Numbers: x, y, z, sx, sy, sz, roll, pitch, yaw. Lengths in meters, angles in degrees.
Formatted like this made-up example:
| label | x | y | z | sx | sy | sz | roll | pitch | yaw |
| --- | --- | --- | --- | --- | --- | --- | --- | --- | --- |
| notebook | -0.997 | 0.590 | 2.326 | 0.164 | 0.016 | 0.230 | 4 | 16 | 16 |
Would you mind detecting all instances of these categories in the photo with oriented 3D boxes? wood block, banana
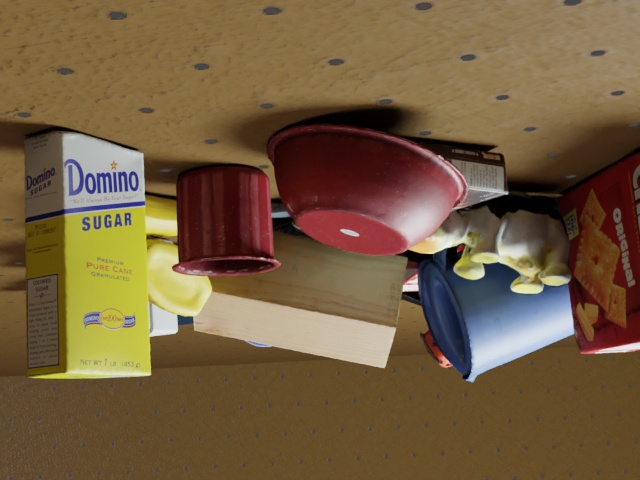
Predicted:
| label | x | y | z | sx | sy | sz | roll | pitch | yaw |
| --- | --- | --- | --- | --- | --- | --- | --- | --- | --- |
| wood block | -0.021 | 0.056 | 1.108 | 0.206 | 0.090 | 0.091 | 11 | 146 | 3 |
| banana | -0.162 | -0.032 | 0.947 | 0.070 | 0.037 | 0.197 | -28 | 161 | 24 |

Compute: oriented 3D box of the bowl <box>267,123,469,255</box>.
| label | x | y | z | sx | sy | sz | roll | pitch | yaw |
| --- | --- | --- | --- | --- | --- | --- | --- | --- | --- |
| bowl | 0.031 | -0.030 | 0.827 | 0.162 | 0.055 | 0.162 | 13 | 162 | 4 |

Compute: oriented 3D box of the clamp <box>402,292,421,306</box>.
| label | x | y | z | sx | sy | sz | roll | pitch | yaw |
| --- | --- | --- | --- | --- | --- | --- | --- | --- | --- |
| clamp | 0.094 | 0.048 | 1.379 | 0.210 | 0.036 | 0.164 | 8 | 152 | 7 |

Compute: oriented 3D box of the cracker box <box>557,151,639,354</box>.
| label | x | y | z | sx | sy | sz | roll | pitch | yaw |
| --- | --- | --- | --- | --- | --- | --- | --- | --- | --- |
| cracker box | 0.295 | 0.014 | 0.971 | 0.072 | 0.164 | 0.214 | -4 | 170 | -11 |

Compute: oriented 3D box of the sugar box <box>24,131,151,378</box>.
| label | x | y | z | sx | sy | sz | roll | pitch | yaw |
| --- | --- | --- | --- | --- | --- | --- | --- | --- | --- |
| sugar box | -0.171 | 0.013 | 0.790 | 0.048 | 0.176 | 0.093 | -7 | 170 | 31 |

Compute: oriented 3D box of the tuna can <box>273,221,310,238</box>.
| label | x | y | z | sx | sy | sz | roll | pitch | yaw |
| --- | --- | --- | --- | --- | --- | --- | --- | --- | --- |
| tuna can | -0.008 | 0.001 | 1.167 | 0.086 | 0.034 | 0.086 | -2 | 170 | -1 |

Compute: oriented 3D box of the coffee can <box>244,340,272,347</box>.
| label | x | y | z | sx | sy | sz | roll | pitch | yaw |
| --- | --- | --- | --- | --- | --- | --- | --- | --- | --- |
| coffee can | -0.052 | 0.085 | 1.388 | 0.102 | 0.103 | 0.140 | 1 | 172 | -21 |

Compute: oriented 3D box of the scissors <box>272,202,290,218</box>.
| label | x | y | z | sx | sy | sz | roll | pitch | yaw |
| --- | --- | --- | --- | --- | --- | --- | --- | --- | --- |
| scissors | -0.039 | -0.032 | 1.020 | 0.201 | 0.016 | 0.096 | -1 | 171 | -17 |

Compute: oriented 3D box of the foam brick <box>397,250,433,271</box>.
| label | x | y | z | sx | sy | sz | roll | pitch | yaw |
| --- | --- | --- | --- | --- | --- | --- | --- | --- | --- |
| foam brick | 0.083 | 0.003 | 1.154 | 0.051 | 0.053 | 0.078 | -9 | 169 | 29 |

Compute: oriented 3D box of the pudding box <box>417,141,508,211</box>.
| label | x | y | z | sx | sy | sz | roll | pitch | yaw |
| --- | --- | --- | --- | --- | --- | --- | --- | --- | --- |
| pudding box | 0.090 | -0.049 | 0.909 | 0.089 | 0.039 | 0.114 | 4 | 166 | -30 |

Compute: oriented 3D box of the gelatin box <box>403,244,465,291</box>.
| label | x | y | z | sx | sy | sz | roll | pitch | yaw |
| --- | --- | --- | --- | --- | --- | --- | --- | --- | --- |
| gelatin box | 0.125 | 0.026 | 1.241 | 0.089 | 0.030 | 0.073 | -40 | 159 | 28 |

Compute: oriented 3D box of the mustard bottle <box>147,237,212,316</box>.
| label | x | y | z | sx | sy | sz | roll | pitch | yaw |
| --- | --- | --- | --- | --- | --- | --- | --- | --- | --- |
| mustard bottle | -0.196 | 0.022 | 1.059 | 0.192 | 0.058 | 0.096 | 13 | 159 | 47 |

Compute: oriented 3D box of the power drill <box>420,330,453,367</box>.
| label | x | y | z | sx | sy | sz | roll | pitch | yaw |
| --- | --- | --- | --- | --- | --- | --- | --- | --- | --- |
| power drill | 0.211 | 0.075 | 1.334 | 0.184 | 0.057 | 0.188 | -18 | 148 | -22 |

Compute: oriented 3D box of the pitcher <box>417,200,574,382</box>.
| label | x | y | z | sx | sy | sz | roll | pitch | yaw |
| --- | --- | --- | --- | --- | --- | --- | --- | --- | --- |
| pitcher | 0.232 | 0.039 | 1.125 | 0.242 | 0.145 | 0.149 | -19 | 161 | -11 |

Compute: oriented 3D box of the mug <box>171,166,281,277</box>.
| label | x | y | z | sx | sy | sz | roll | pitch | yaw |
| --- | --- | --- | --- | --- | --- | --- | --- | --- | --- |
| mug | -0.076 | -0.014 | 0.930 | 0.093 | 0.081 | 0.117 | -10 | 167 | 31 |
